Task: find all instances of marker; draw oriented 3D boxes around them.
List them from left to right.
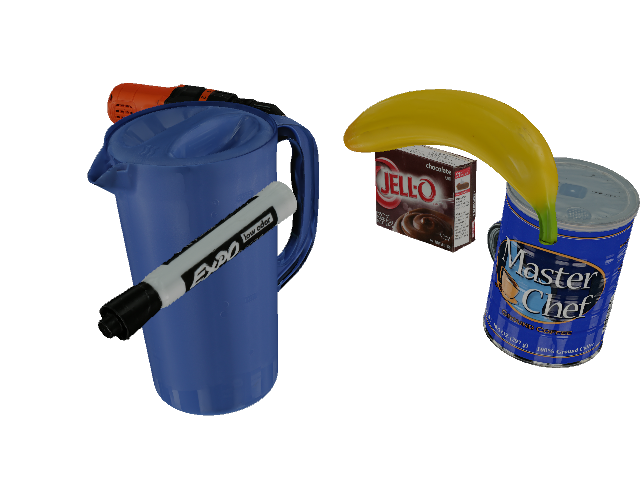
[{"bbox_3d":[-0.057,0.009,0.504,0.020,0.020,0.120,0,31,48],"label":"marker"}]

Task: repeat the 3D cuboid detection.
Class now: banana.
[{"bbox_3d":[0.086,-0.064,0.692,0.037,0.069,0.198,22,7,-43],"label":"banana"}]

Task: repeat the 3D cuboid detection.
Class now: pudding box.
[{"bbox_3d":[0.105,-0.048,1.075,0.039,0.090,0.114,-23,30,-38],"label":"pudding box"}]

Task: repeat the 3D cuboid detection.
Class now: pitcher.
[{"bbox_3d":[-0.085,0.014,0.871,0.149,0.243,0.145,5,29,14],"label":"pitcher"}]

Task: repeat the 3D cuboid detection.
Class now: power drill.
[{"bbox_3d":[-0.117,-0.062,1.054,0.185,0.188,0.057,11,30,20],"label":"power drill"}]

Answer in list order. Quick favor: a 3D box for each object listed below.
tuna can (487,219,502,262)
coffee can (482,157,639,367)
[{"bbox_3d":[0.230,0.012,1.223,0.033,0.086,0.086,-26,10,-20],"label":"tuna can"},{"bbox_3d":[0.193,0.018,0.870,0.103,0.140,0.103,3,34,-2],"label":"coffee can"}]
